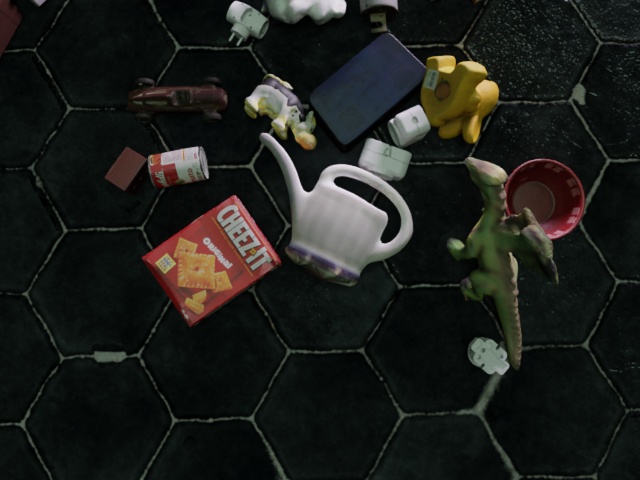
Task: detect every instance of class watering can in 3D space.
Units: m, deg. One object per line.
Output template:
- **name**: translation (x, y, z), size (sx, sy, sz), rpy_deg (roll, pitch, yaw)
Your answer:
- **watering can**: translation (0.003, -0.050, 0.992), size (0.348, 0.103, 0.225), rpy_deg (26, 86, 1)

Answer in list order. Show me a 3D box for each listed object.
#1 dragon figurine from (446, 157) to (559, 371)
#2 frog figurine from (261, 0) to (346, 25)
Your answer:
- **dragon figurine**: translation (0.341, 0.045, 0.926), size (0.122, 0.241, 0.412), rpy_deg (-18, 84, -7)
- **frog figurine**: translation (-0.029, -0.488, 1.030), size (0.160, 0.120, 0.140), rpy_deg (26, 66, 12)
